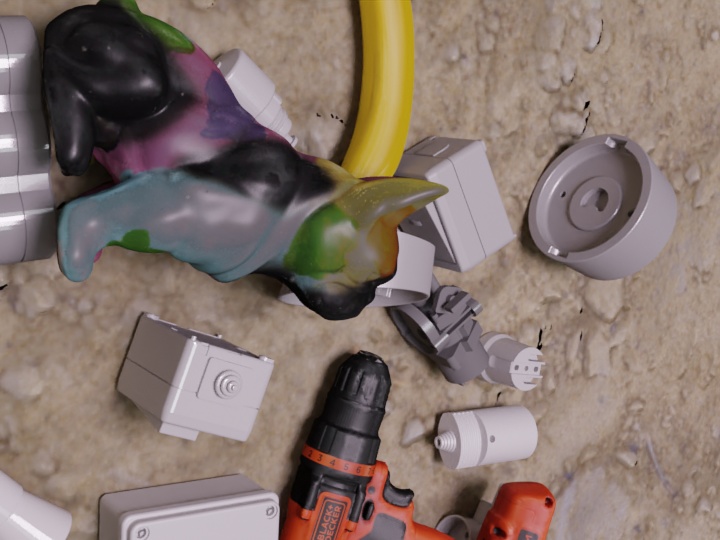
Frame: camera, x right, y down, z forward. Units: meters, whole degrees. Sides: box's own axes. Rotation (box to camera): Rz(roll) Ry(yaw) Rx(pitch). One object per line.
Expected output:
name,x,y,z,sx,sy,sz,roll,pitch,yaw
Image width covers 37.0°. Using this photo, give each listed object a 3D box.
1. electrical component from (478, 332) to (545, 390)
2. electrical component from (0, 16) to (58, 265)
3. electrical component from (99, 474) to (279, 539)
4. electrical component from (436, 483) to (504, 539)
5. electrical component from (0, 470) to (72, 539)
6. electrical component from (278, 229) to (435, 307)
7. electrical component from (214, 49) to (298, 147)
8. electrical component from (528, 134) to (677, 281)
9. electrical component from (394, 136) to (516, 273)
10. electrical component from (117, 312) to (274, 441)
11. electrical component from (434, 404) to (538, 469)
electrical component,0.116,0.072,0.838,0.040,0.046,0.040,-7,102,-32
electrical component,-0.215,-0.069,0.595,0.074,0.052,0.138,-9,104,-31
electrical component,-0.113,0.198,0.708,0.109,0.056,0.108,-2,100,-33
electrical component,0.105,0.209,0.858,0.077,0.043,0.079,27,83,-33
electrical component,-0.212,0.145,0.644,0.065,0.044,0.044,47,73,-25
electrical component,0.000,0.000,0.722,0.099,0.099,0.064,16,84,-34
electrical component,-0.070,-0.106,0.689,0.078,0.040,0.040,44,75,-31
electrical component,0.192,-0.043,0.833,0.060,0.108,0.108,31,82,-39
electrical component,0.062,-0.040,0.773,0.061,0.062,0.096,-33,115,-24
electrical component,-0.102,0.071,0.667,0.062,0.096,0.061,21,87,-34
electrical component,0.093,0.130,0.836,0.081,0.043,0.043,-1,100,-33
